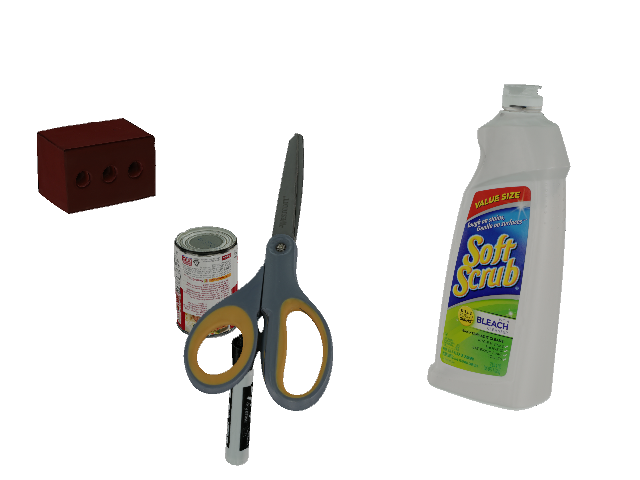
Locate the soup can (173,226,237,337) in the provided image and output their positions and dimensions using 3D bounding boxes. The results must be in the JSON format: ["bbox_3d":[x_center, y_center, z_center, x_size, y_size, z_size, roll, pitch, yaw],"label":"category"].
[{"bbox_3d":[-0.122,0.044,1.147,0.068,0.102,0.068,1,25,-1],"label":"soup can"}]

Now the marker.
[{"bbox_3d":[-0.062,0.123,0.828,0.020,0.121,0.020,5,31,-3],"label":"marker"}]

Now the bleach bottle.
[{"bbox_3d":[0.145,0.002,0.852,0.103,0.251,0.067,13,15,41],"label":"bleach bottle"}]

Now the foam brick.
[{"bbox_3d":[-0.175,-0.060,0.834,0.078,0.053,0.051,-15,31,-34],"label":"foam brick"}]

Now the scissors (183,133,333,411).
[{"bbox_3d":[-0.042,0.017,0.657,0.096,0.202,0.016,-11,-36,-2],"label":"scissors"}]
